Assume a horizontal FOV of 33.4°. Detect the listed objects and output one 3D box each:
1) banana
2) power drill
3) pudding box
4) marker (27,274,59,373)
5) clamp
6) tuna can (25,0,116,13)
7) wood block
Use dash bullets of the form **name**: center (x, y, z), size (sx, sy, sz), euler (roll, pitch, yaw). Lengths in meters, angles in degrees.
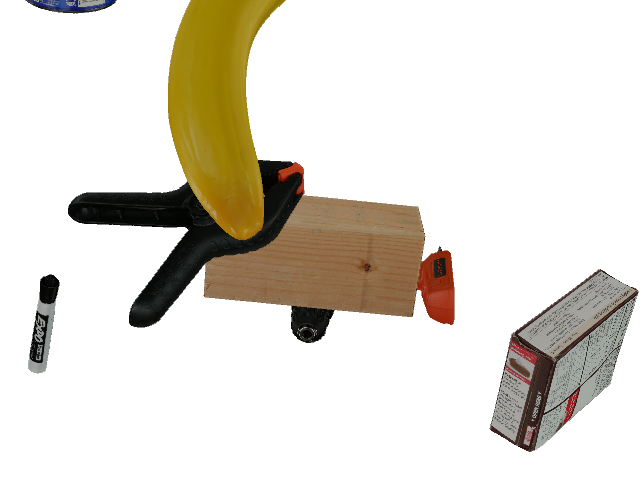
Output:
- **banana**: center (-0.039, -0.089, 0.522), size (0.069, 0.197, 0.037), euler (11, -34, 6)
- **power drill**: center (0.060, 0.061, 1.236), size (0.187, 0.057, 0.184), euler (1, 28, 5)
- **pudding box**: center (0.171, 0.083, 0.747), size (0.039, 0.090, 0.113), euler (29, 42, 32)
- **marker**: center (-0.277, 0.084, 1.070), size (0.020, 0.121, 0.020), euler (12, 34, -9)
- **clamp**: center (-0.094, -0.020, 0.774), size (0.171, 0.120, 0.039), euler (-31, -24, -25)
- **tuna can**: center (-0.215, -0.227, 0.917), size (0.086, 0.034, 0.086), euler (5, 34, -4)
- **wood block**: center (-0.008, 0.011, 1.063), size (0.206, 0.091, 0.090), euler (6, 21, -2)
